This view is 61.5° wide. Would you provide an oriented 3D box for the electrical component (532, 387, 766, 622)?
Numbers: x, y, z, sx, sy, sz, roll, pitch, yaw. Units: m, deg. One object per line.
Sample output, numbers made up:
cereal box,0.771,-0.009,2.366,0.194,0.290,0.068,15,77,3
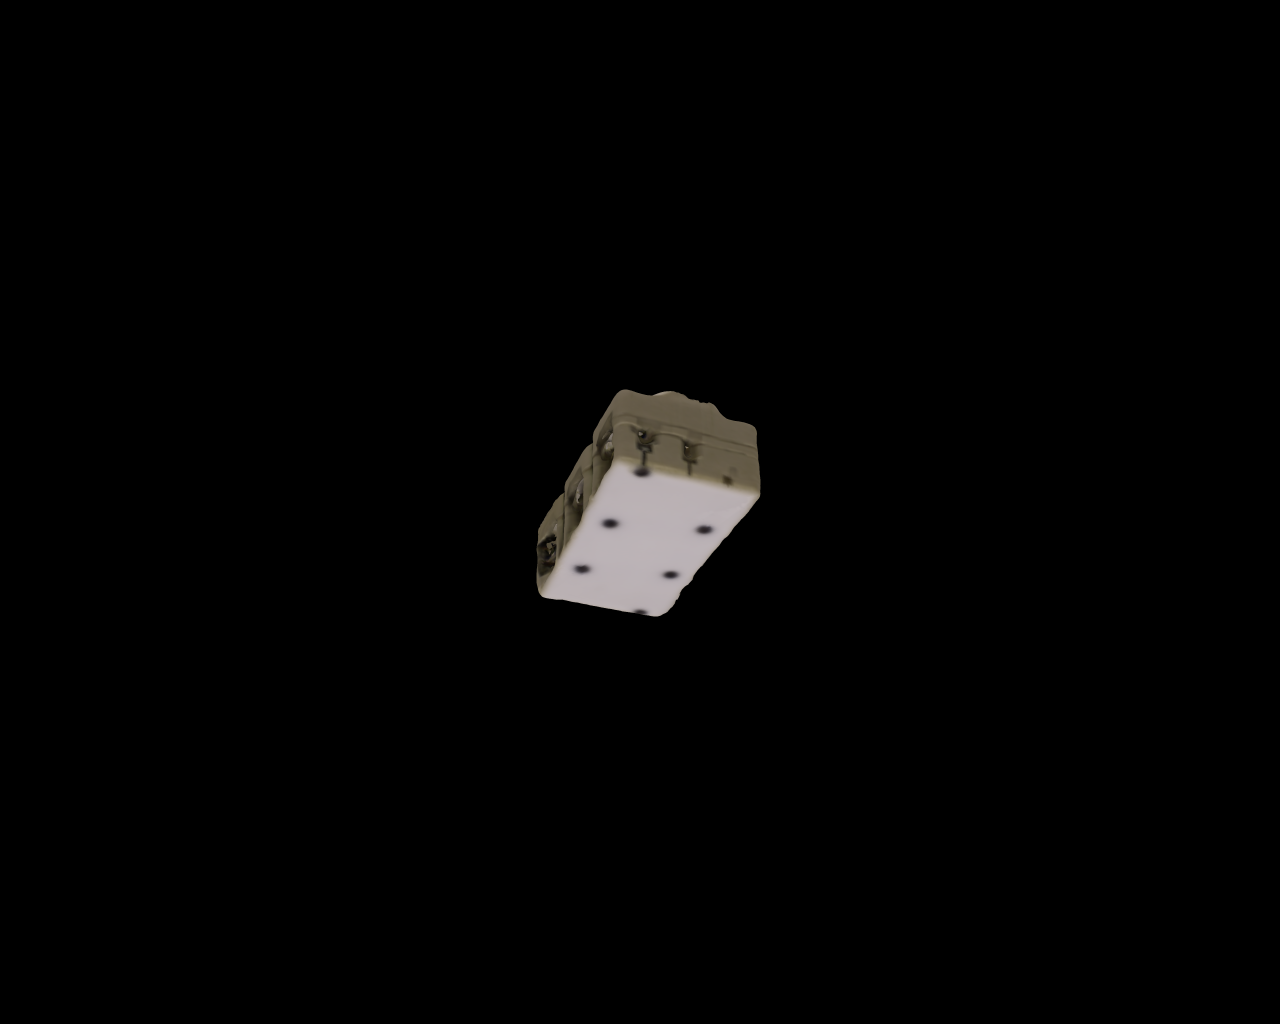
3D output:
electrical component,0.001,-0.003,0.650,0.089,0.062,0.150,13,-38,-18
